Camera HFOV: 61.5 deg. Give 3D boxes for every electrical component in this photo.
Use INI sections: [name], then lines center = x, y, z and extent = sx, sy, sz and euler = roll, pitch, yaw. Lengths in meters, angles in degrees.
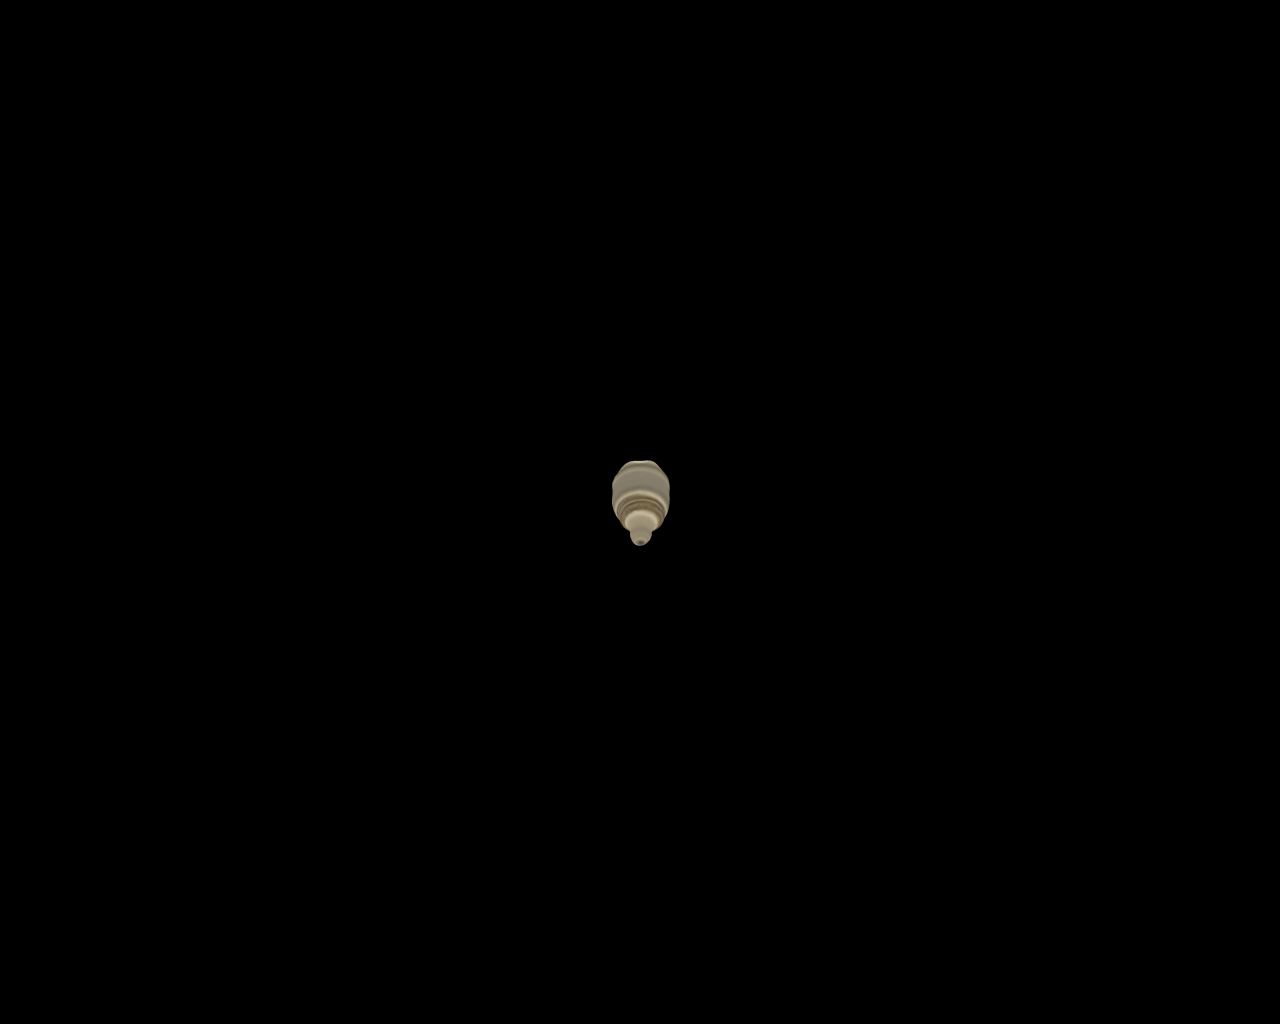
[electrical component]
center = 0.001, -0.003, 0.650
extent = 0.035, 0.035, 0.061
euler = 0, 44, 0
